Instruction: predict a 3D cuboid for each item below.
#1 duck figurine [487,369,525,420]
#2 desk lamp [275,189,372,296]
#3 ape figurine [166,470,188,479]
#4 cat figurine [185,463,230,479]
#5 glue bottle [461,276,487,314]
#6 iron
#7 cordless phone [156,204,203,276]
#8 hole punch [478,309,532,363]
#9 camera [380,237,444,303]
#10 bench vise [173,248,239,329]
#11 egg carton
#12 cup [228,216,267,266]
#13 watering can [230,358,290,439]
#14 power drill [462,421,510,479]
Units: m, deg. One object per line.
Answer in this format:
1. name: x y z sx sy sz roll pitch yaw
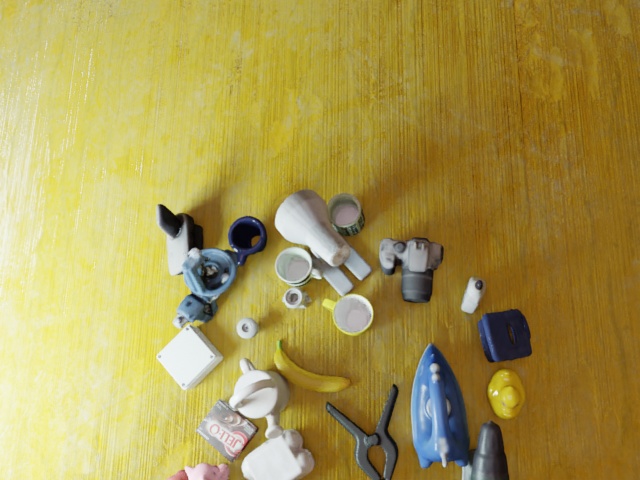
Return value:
1. duck figurine: 0.391 0.321 1.191 0.077 0.086 0.104 3 76 10
2. desk lamp: 0.012 0.005 1.268 0.118 0.214 0.203 -43 73 -3
3. ape figurine: -0.312 0.545 1.249 0.077 0.092 0.076 32 83 16
4. cat figurine: -0.233 0.530 1.226 0.067 0.118 0.127 -32 73 1
5. glue bottle: 0.329 0.108 1.210 0.037 0.173 0.078 18 80 14
6. iron: 0.243 0.339 1.182 0.118 0.141 0.258 -6 75 8
7. cordless phone: -0.347 -0.001 1.345 0.094 0.185 0.147 -12 74 7
8. hole punch: 0.396 0.201 1.218 0.101 0.091 0.108 -13 74 6
9. camera: 0.202 0.067 1.279 0.143 0.101 0.137 3 76 10
10. bench vise: -0.262 0.103 1.286 0.121 0.220 0.207 11 78 12
11. egg carton: -0.091 0.485 1.239 0.150 0.069 0.107 -36 73 -1
12. cup: -0.165 0.011 1.358 0.091 0.095 0.118 10 78 12
13. watering can: -0.126 0.333 1.218 0.172 0.194 0.101 38 85 16
14. power drill: 0.318 0.463 1.103 0.075 0.208 0.230 0 76 10
